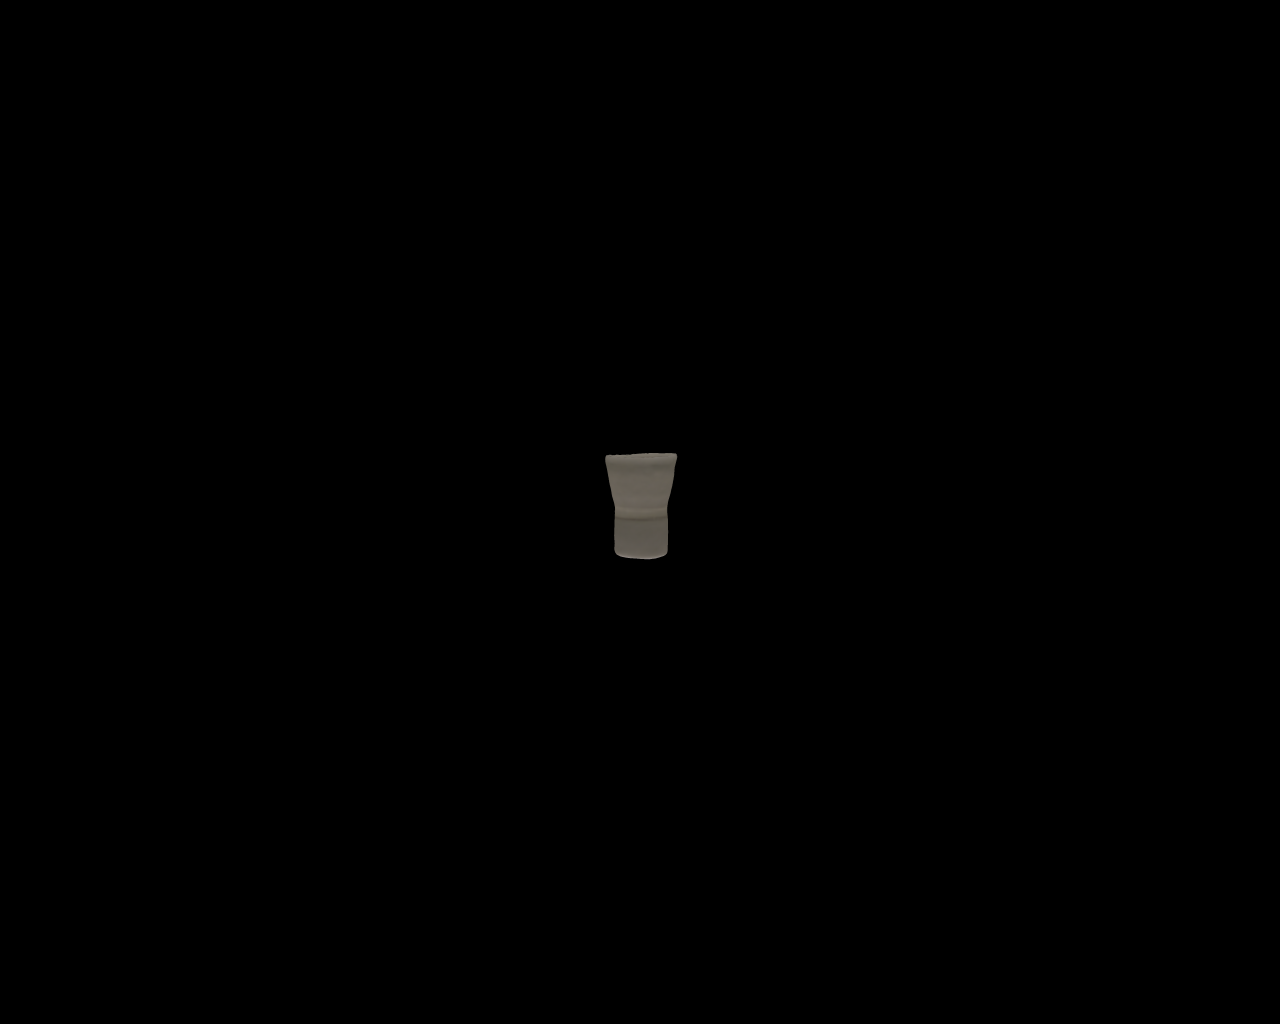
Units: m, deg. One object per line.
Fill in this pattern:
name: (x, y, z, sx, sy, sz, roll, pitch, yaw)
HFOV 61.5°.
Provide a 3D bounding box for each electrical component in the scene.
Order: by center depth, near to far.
electrical component: (0.001, -0.003, 0.650, 0.044, 0.065, 0.044, 0, 7, 0)
